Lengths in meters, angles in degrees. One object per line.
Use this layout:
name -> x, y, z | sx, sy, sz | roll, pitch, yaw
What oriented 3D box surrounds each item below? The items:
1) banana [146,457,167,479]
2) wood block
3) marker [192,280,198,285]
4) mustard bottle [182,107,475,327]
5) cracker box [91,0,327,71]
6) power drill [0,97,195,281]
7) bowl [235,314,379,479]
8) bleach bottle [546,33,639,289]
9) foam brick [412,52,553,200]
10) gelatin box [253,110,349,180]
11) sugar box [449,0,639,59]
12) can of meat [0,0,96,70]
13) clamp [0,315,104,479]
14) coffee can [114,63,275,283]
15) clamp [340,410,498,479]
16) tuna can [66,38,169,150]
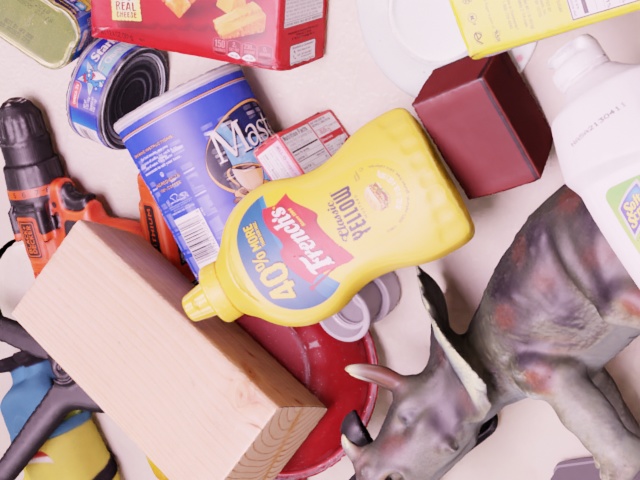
banana -> -0.117, 0.142, 0.930 | 0.069, 0.037, 0.198 | 46, 127, 8
wood block -> -0.108, 0.086, 0.760 | 0.206, 0.090, 0.091 | 40, 98, 23
marker -> -0.102, 0.042, 0.889 | 0.121, 0.020, 0.020 | -26, 95, 37
mustard bottle -> -0.005, 0.001, 0.686 | 0.192, 0.058, 0.096 | -29, 81, 12
cracker box -> -0.077, -0.233, 0.721 | 0.164, 0.072, 0.214 | 16, 117, 26
power drill -> -0.184, -0.032, 0.888 | 0.188, 0.057, 0.184 | 2, 113, 34
bowl -> -0.039, 0.102, 0.809 | 0.162, 0.055, 0.162 | -4, 80, 22
bleach bottle -> 0.204, -0.005, 0.538 | 0.103, 0.068, 0.251 | -39, 74, 23
foam brick -> 0.105, -0.075, 0.675 | 0.051, 0.053, 0.078 | -20, 114, 35
gelatin box -> 0.004, -0.042, 0.751 | 0.030, 0.073, 0.089 | -36, 89, 38
sugar box -> 0.168, -0.149, 0.581 | 0.176, 0.093, 0.048 | -16, 103, 31
can of meat -> -0.205, -0.181, 0.805 | 0.102, 0.083, 0.058 | 33, 125, 1
clamp -> -0.227, 0.105, 0.941 | 0.210, 0.036, 0.164 | -25, 81, 11
coffee can -> -0.073, -0.045, 0.780 | 0.103, 0.102, 0.140 | -23, 97, 37
clamp -> 0.067, 0.179, 0.812 | 0.120, 0.039, 0.171 | -2, 137, -9
tuna can -> -0.153, -0.112, 0.813 | 0.034, 0.086, 0.086 | 24, 121, 20
